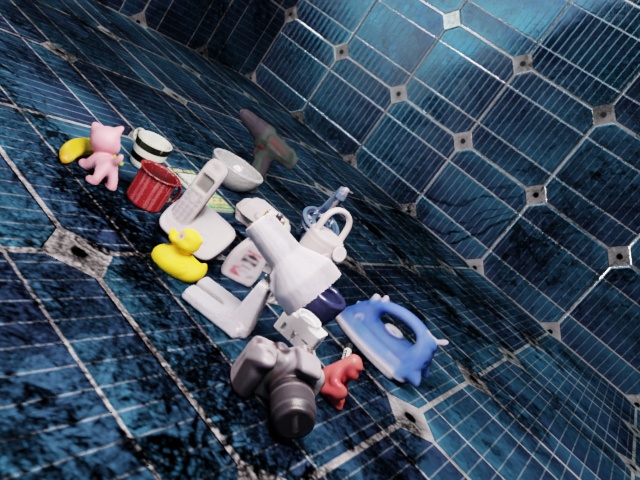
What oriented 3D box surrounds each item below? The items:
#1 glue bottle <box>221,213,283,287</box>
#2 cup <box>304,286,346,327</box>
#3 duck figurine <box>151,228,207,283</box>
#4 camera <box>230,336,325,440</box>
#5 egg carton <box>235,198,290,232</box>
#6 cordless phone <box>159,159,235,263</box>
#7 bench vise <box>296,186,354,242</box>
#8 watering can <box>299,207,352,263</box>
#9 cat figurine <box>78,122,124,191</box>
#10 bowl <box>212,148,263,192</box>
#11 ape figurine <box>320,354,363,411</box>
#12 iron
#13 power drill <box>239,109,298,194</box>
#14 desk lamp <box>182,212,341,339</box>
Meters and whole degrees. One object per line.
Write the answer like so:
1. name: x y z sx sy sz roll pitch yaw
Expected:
1. glue bottle: -0.129 0.014 1.179 0.078 0.173 0.037 28 18 -26
2. cup: -0.002 0.145 1.219 0.091 0.095 0.118 39 16 10
3. duck figurine: -0.249 0.022 1.066 0.104 0.086 0.077 35 16 -5
4. camera: -0.052 0.224 0.879 0.143 0.100 0.136 31 17 -20
5. egg carton: -0.151 -0.052 1.508 0.150 0.069 0.107 40 16 11
6. cordless phone: -0.225 -0.060 1.168 0.147 0.185 0.094 38 16 6
7. bench vise: 0.005 -0.080 1.638 0.122 0.219 0.207 28 18 -26
8. watering can: 0.015 0.006 1.464 0.101 0.194 0.172 14 27 -53
9. cat figurine: -0.442 -0.184 1.187 0.067 0.117 0.127 17 25 -50
10. bowl: -0.255 -0.192 1.677 0.168 0.074 0.167 33 16 -11
11. ape figurine: 0.042 0.246 1.031 0.076 0.092 0.078 43 17 22
12. iron: 0.160 0.205 1.301 0.258 0.141 0.119 42 17 18
13. power drill: -0.193 -0.258 1.748 0.230 0.208 0.075 30 17 -21
14. desk lamp: -0.098 0.072 1.008 0.203 0.213 0.118 37 16 2
